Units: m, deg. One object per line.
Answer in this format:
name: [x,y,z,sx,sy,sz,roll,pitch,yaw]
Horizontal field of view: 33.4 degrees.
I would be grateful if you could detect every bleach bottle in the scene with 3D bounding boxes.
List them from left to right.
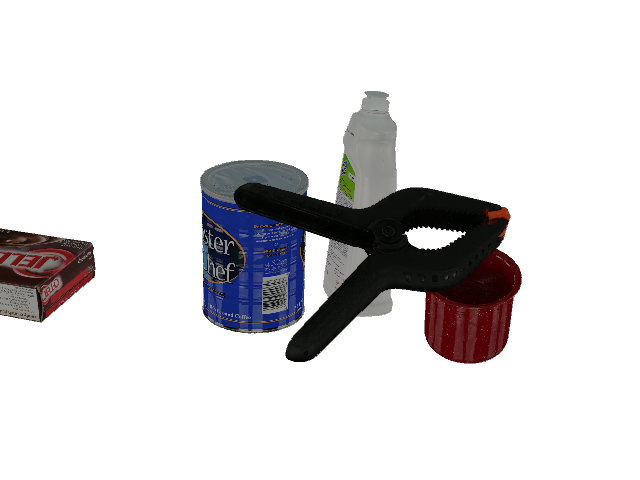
bleach bottle: [0.054,-0.045,1.236,0.068,0.251,0.103,-2,22,-21]

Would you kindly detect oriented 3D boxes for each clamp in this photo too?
clamp: [0.047,0.013,0.811,0.210,0.164,0.036,-5,-37,-9]

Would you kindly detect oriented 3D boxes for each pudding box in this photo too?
pudding box: [-0.260,0.027,0.898,0.114,0.039,0.090,6,24,17]

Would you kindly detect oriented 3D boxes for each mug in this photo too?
mug: [0.138,0.055,1.024,0.093,0.081,0.117,-9,40,-9]

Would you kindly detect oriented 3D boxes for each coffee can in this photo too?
coffee can: [-0.064,0.004,1.036,0.103,0.140,0.103,1,24,-1]
